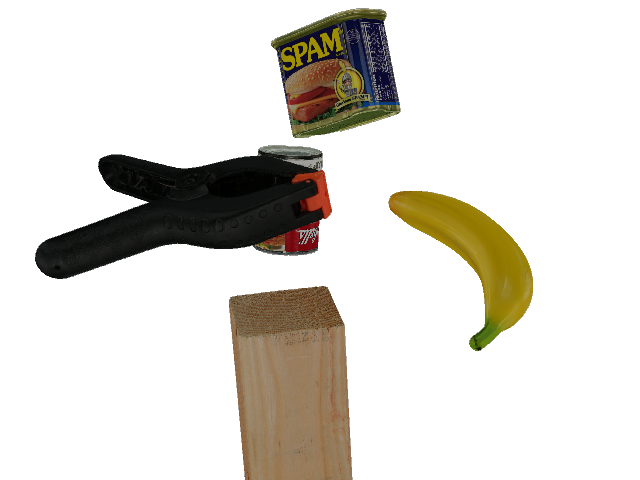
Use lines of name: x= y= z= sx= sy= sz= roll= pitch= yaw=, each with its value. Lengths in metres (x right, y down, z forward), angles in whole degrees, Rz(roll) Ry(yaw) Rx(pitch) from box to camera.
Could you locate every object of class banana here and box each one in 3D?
banana: x=0.113 y=0.008 z=0.810 sx=0.069 sy=0.037 sz=0.198 roll=-9 pitch=33 yaw=-12

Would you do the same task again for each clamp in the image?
clamp: x=-0.082 y=-0.016 z=0.632 sx=0.172 sy=0.039 sz=0.120 roll=-1 pitch=39 yaw=24

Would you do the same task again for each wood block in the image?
wood block: x=-0.025 y=0.155 z=0.934 sx=0.090 sy=0.206 sz=0.091 roll=-6 pitch=21 yaw=-8

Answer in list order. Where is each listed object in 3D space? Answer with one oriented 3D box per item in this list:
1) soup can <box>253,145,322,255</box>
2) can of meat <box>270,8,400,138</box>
soup can: x=-0.033 y=-0.042 z=1.092 sx=0.068 sy=0.102 sz=0.068 roll=3 pitch=14 yaw=-1
can of meat: x=0.013 y=-0.136 z=0.887 sx=0.102 sy=0.084 sz=0.057 roll=-12 pitch=-2 yaw=42
